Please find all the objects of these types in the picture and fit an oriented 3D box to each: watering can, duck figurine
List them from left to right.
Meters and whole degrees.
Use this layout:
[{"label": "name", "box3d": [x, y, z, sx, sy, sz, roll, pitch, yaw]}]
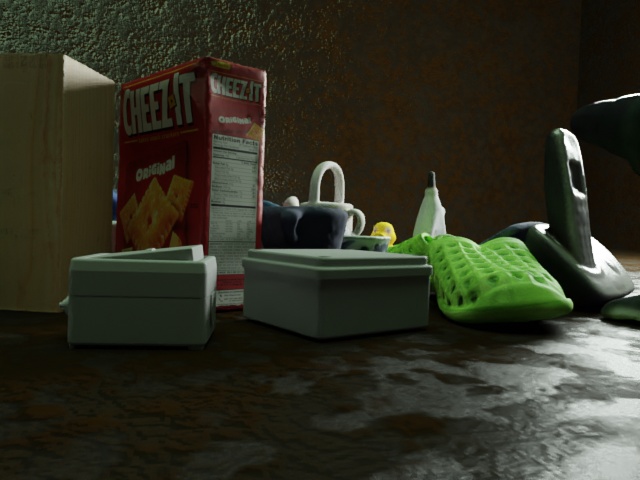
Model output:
[{"label": "watering can", "box3d": [0.004, -0.048, 1.056, 0.172, 0.194, 0.101, 2, 2, 16]}, {"label": "duck figurine", "box3d": [0.123, 0.009, 1.097, 0.077, 0.086, 0.105, 2, 2, 22]}]

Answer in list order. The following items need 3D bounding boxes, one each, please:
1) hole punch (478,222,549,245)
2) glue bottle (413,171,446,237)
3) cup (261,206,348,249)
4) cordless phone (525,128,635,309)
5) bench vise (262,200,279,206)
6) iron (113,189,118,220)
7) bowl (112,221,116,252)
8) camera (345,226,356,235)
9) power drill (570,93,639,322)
[{"label": "hole punch", "box3d": [0.284, 0.018, 0.852, 0.109, 0.091, 0.100, 1, 2, -32]}, {"label": "glue bottle", "box3d": [0.187, -0.029, 0.968, 0.037, 0.173, 0.078, 3, 2, 38]}, {"label": "cup", "box3d": [-0.020, 0.014, 0.575, 0.091, 0.095, 0.118, 2, 2, 8]}, {"label": "cordless phone", "box3d": [0.282, -0.023, 0.622, 0.093, 0.185, 0.148, 3, 2, 40]}, {"label": "bench vise", "box3d": [-0.125, -0.059, 0.834, 0.122, 0.220, 0.206, 1, 2, -26]}, {"label": "iron", "box3d": [-0.357, -0.028, 0.867, 0.259, 0.141, 0.118, 1, 2, -17]}, {"label": "bowl", "box3d": [-0.279, 0.011, 0.762, 0.167, 0.075, 0.167, 2, 2, 0]}, {"label": "camera", "box3d": [0.008, 0.003, 0.900, 0.137, 0.101, 0.142, 0, 2, -41]}, {"label": "power drill", "box3d": [0.302, -0.031, 0.495, 0.076, 0.208, 0.229, 1, 2, -21]}]
